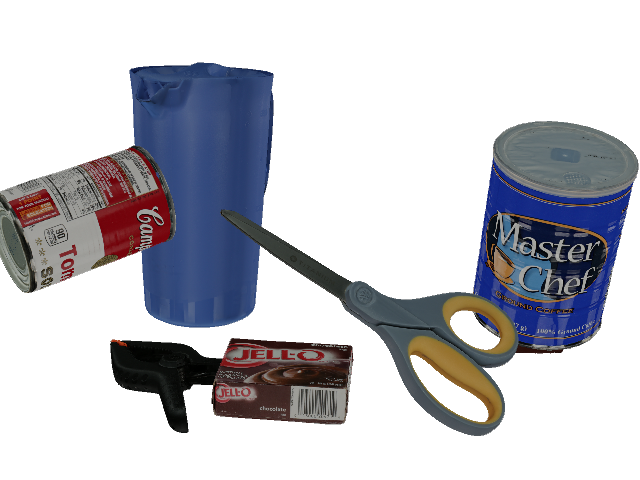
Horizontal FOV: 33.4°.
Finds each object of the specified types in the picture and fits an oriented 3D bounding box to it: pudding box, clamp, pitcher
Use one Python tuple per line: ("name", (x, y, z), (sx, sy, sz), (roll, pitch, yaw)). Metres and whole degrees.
("pudding box", (-0.030, 0.119, 0.915), (0.113, 0.039, 0.090), (5, 19, 3))
("clamp", (-0.150, 0.139, 1.085), (0.210, 0.036, 0.164), (9, 17, 33))
("pitcher", (-0.108, -0.048, 1.025), (0.149, 0.243, 0.145), (-2, 15, -14))

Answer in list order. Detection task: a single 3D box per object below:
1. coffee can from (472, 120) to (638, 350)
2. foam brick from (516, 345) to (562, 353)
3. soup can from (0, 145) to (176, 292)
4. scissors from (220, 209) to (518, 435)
("coffee can", (0.172, -0.004, 0.799), (0.103, 0.140, 0.103), (2, 33, -1))
("foam brick", (0.204, 0.060, 1.010), (0.053, 0.078, 0.051), (0, 27, -2))
("soup can", (-0.154, -0.015, 0.690), (0.102, 0.068, 0.069), (-23, 11, -28))
("scissors", (0.040, 0.030, 0.637), (0.096, 0.202, 0.016), (-40, -8, -36))
